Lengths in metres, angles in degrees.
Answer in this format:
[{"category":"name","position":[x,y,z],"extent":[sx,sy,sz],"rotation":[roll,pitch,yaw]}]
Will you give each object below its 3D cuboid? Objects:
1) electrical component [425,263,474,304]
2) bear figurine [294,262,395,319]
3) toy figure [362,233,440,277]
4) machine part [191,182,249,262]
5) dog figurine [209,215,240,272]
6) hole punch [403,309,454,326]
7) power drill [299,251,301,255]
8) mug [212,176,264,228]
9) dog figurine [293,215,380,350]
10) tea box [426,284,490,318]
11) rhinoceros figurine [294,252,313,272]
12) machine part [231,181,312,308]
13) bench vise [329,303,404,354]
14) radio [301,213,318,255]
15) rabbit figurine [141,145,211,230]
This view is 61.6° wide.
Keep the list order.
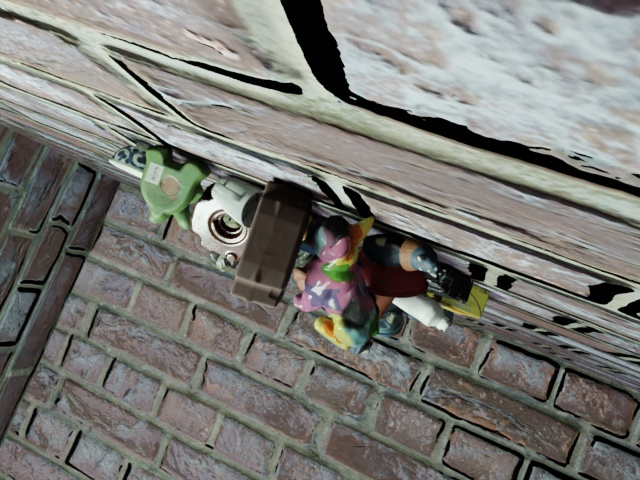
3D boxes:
[{"category":"electrical component","position":[0.232,0.077,1.110],"extent":[0.134,0.058,0.114],"rotation":[17,171,47]},{"category":"bear figurine","position":[0.049,0.087,1.087],"extent":[0.196,0.132,0.120],"rotation":[37,169,7]},{"category":"toy figure","position":[0.140,0.022,0.911],"extent":[0.064,0.057,0.155],"rotation":[10,-179,-45]},{"category":"machine part","position":[-0.193,-0.038,1.162],"extent":[0.179,0.179,0.056],"rotation":[23,-148,-2]},{"category":"dog figurine","position":[-0.214,-0.014,1.356],"extent":[0.121,0.190,0.172],"rotation":[22,177,9]},{"category":"hole punch","position":[0.280,0.156,1.361],"extent":[0.116,0.142,0.092],"rotation":[10,-178,-23]},{"category":"power drill","position":[-0.093,-0.014,1.452],"extent":[0.232,0.086,0.207],"rotation":[30,171,1]},{"category":"mug","position":[-0.165,-0.082,1.039],"extent":[0.107,0.080,0.109],"rotation":[30,-175,32]},{"category":"dog figurine","position":[0.045,0.060,0.888],"extent":[0.192,0.108,0.219],"rotation":[43,141,16]},{"category":"tea box","position":[0.312,0.129,1.244],"extent":[0.098,0.068,0.169],"rotation":[22,176,0]},{"category":"rhinoceros figurine","position":[0.018,0.053,1.396],"extent":[0.190,0.112,0.073],"rotation":[-22,-117,-42]},{"category":"machine part","position":[-0.080,0.010,0.919],"extent":[0.087,0.201,0.201],"rotation":[20,175,-5]},{"category":"bench vise","position":[0.112,0.199,1.274],"extent":[0.223,0.240,0.129],"rotation":[-24,-127,-34]},{"category":"radio","position":[-0.002,-0.004,1.211],"extent":[0.131,0.073,0.229],"rotation":[24,174,-2]},{"category":"rabbit figurine","position":[-0.274,-0.101,1.063],"extent":[0.121,0.159,0.170],"rotation":[13,-170,0]}]
